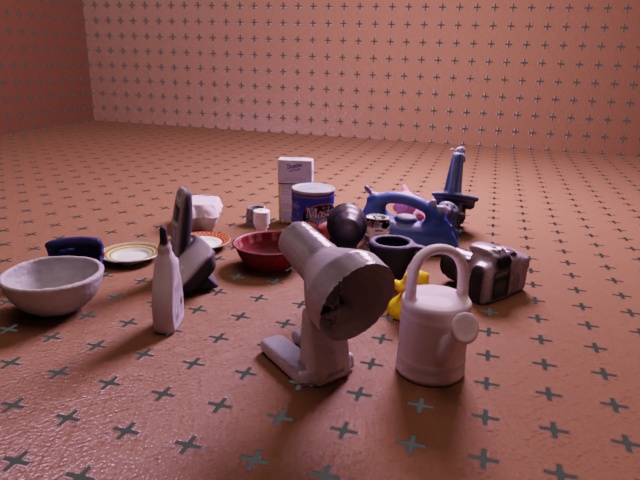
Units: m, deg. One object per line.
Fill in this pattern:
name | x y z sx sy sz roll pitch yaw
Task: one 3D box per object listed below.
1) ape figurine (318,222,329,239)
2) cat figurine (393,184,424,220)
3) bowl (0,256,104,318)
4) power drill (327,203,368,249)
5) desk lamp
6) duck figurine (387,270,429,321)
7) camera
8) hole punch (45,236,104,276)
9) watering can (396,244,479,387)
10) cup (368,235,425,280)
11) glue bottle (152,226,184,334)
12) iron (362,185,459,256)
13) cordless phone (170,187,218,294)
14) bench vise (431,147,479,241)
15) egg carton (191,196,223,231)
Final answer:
ape figurine | 0.012 0.004 1.253 0.076 0.092 0.077 -6 20 -21
cat figurine | 0.235 -0.090 1.518 0.067 0.118 0.128 13 21 31
bowl | -0.457 0.087 0.988 0.167 0.075 0.167 1 18 0
power drill | 0.045 0.034 0.978 0.075 0.208 0.229 1 18 0
desk lamp | 0.000 0.091 0.793 0.118 0.214 0.202 -11 22 -33
duck figurine | 0.172 0.094 1.004 0.104 0.086 0.077 3 18 4
camera | 0.319 0.048 1.132 0.144 0.101 0.136 -12 23 -36
hole punch | -0.490 0.026 1.146 0.109 0.091 0.101 -5 19 -19
watering can | 0.168 0.101 0.807 0.101 0.194 0.172 -11 22 -34
cup | 0.153 0.047 1.132 0.117 0.095 0.092 6 19 14
glue bottle | -0.249 0.060 0.930 0.037 0.173 0.078 2 18 1
iron | 0.210 -0.049 1.352 0.257 0.141 0.119 8 19 20
cordless phone | -0.255 -0.001 1.098 0.094 0.185 0.147 -10 21 -31
bench vise | 0.348 -0.118 1.450 0.121 0.220 0.207 3 18 5
egg carton | -0.311 -0.071 1.492 0.107 0.069 0.150 0 18 -4
